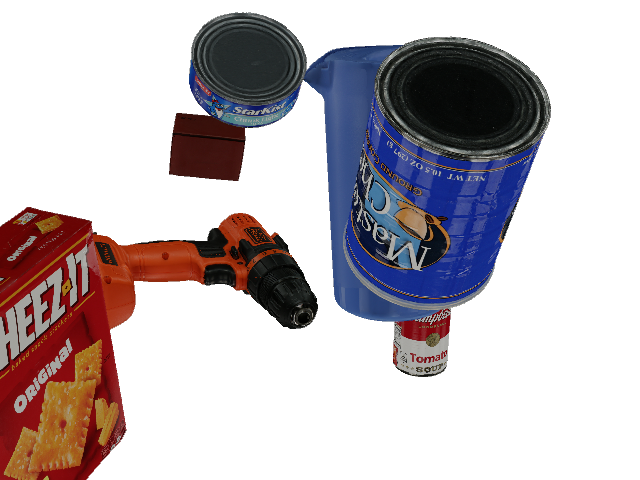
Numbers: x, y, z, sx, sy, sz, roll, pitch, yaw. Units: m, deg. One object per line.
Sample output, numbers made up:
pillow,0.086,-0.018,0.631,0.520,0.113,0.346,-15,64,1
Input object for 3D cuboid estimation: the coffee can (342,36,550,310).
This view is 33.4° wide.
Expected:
coffee can,0.073,-0.039,0.659,0.102,0.103,0.140,0,-40,-8

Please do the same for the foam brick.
foam brick,-0.122,-0.101,1.154,0.078,0.051,0.053,6,31,-6

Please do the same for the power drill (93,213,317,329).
power drill,-0.111,0.035,0.957,0.187,0.057,0.185,-5,25,-23

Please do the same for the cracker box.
cracker box,-0.227,0.108,0.816,0.072,0.214,0.164,10,32,21

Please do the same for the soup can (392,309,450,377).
soup can,0.122,0.105,1.289,0.068,0.102,0.068,1,23,-1

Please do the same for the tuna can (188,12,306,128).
tuna can,-0.055,-0.127,0.797,0.086,0.086,0.034,0,-30,-13

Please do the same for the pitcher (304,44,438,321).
pitcher,0.077,-0.055,0.972,0.149,0.243,0.144,14,22,39
